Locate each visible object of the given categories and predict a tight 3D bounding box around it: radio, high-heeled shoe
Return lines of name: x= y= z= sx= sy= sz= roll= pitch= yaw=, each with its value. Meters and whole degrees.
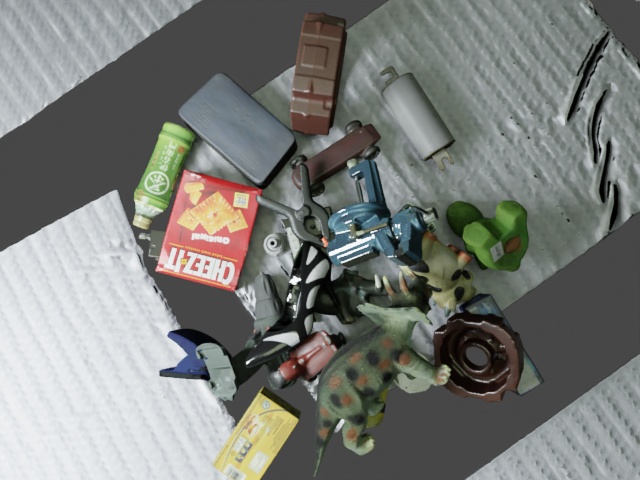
radio: x=-0.165 y=-0.227 z=1.114 sx=0.229 sy=0.073 sz=0.131 roll=41 pitch=86 yaw=2
high-heeled shoe: x=-0.066 y=0.113 z=0.993 sx=0.249 sy=0.086 sz=0.145 roll=-34 pitch=94 yaw=-29

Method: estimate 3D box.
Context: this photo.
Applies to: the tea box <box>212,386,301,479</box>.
tea box: x=-0.123 y=0.390 z=1.062 sx=0.098 sy=0.068 sz=0.169 roll=35 pitch=86 yaw=3

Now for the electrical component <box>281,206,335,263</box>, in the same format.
electrical component: x=-0.002 y=-0.003 z=1.098 sx=0.134 sy=0.058 sz=0.115 roll=-14 pitch=87 yaw=0

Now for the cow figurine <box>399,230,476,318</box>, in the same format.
cow figurine: x=0.231 y=0.066 z=1.043 sx=0.195 sy=0.086 sz=0.127 roll=30 pitch=99 yaw=-27

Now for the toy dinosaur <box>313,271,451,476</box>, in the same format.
toy dinosaur: x=0.075 y=0.231 z=0.930 sx=0.192 sy=0.131 sz=0.405 roll=44 pitch=89 yaw=-12

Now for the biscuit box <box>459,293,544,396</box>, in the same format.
biscuit box: x=0.358 y=0.204 z=1.069 sx=0.059 sy=0.063 sz=0.202 roll=-30 pitch=85 yaw=-1

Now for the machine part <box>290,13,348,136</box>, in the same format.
machine part: x=-0.001 y=-0.317 z=1.052 sx=0.087 sy=0.201 sz=0.201 roll=9 pitch=85 yaw=-2

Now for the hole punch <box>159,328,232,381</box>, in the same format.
hole punch: x=-0.238 y=0.224 z=1.053 sx=0.116 sy=0.142 sz=0.092 roll=5 pitch=81 yaw=13

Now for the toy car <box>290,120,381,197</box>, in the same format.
toy car: x=0.033 y=-0.168 z=1.113 sx=0.202 sy=0.053 sz=0.089 roll=-33 pitch=68 yaw=-1

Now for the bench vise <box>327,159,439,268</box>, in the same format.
bench vise: x=0.102 y=-0.059 z=1.004 sx=0.224 sy=0.128 sz=0.240 roll=-30 pitch=58 yaw=35

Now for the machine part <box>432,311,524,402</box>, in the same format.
machine part: x=0.302 y=0.220 z=1.028 sx=0.180 sy=0.056 sz=0.179 roll=10 pitch=108 yaw=31

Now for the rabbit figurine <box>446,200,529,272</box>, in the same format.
rabbit figurine: x=0.325 y=-0.020 z=1.056 sx=0.121 sy=0.170 sz=0.159 roll=-42 pitch=127 yaw=0

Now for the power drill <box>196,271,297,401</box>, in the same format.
power drill: x=-0.135 y=0.193 z=1.028 sx=0.086 sy=0.207 sz=0.232 roll=-16 pitch=94 yaw=32

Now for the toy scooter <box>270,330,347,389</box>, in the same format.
toy scooter: x=-0.003 y=0.211 z=1.010 sx=0.135 sy=0.184 sz=0.075 roll=-46 pitch=73 yaw=25

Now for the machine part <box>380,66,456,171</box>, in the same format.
machine part: x=0.202 y=-0.252 z=1.104 sx=0.079 sy=0.079 sz=0.243 roll=-31 pitch=84 yaw=-1

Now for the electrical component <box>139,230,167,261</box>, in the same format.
electrical component: x=-0.333 y=0.012 z=1.122 sx=0.094 sy=0.021 sz=0.063 roll=7 pitch=86 yaw=1

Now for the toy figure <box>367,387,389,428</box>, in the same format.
toy figure: x=0.101 y=0.275 z=1.056 sx=0.082 sy=0.089 sz=0.180 roll=16 pitch=89 yaw=8

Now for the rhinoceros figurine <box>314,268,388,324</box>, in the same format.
rhinoceros figurine: x=0.046 y=0.114 z=1.084 sx=0.190 sy=0.073 sz=0.112 roll=-5 pitch=75 yaw=3
